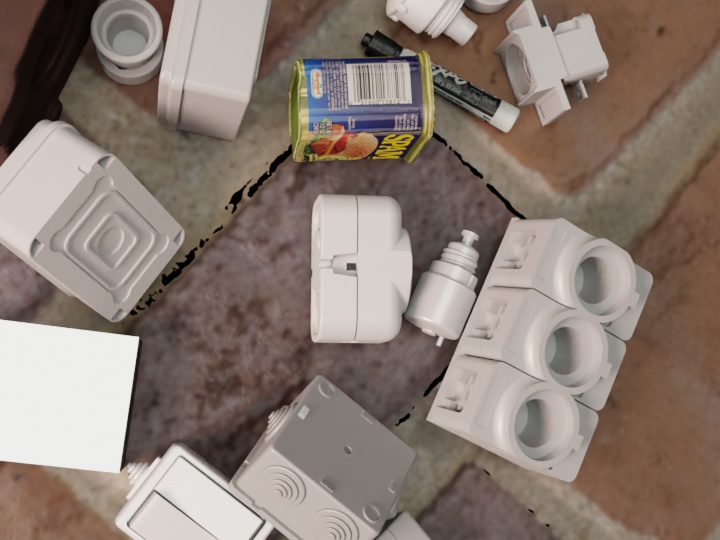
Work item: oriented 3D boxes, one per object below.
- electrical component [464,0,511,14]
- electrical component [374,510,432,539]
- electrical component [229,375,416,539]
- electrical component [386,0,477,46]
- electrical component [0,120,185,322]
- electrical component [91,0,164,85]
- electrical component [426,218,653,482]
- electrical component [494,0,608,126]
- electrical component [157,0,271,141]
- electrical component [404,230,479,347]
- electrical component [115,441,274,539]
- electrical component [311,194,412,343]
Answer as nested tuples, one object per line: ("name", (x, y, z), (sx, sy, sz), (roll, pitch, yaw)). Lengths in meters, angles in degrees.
("electrical component", (0.093, -0.208, 0.750), (0.045, 0.055, 0.045), (1, 83, -8))
("electrical component", (0.022, 0.210, 0.681), (0.076, 0.047, 0.083), (-40, 91, -30))
("electrical component", (-0.020, 0.124, 0.670), (0.100, 0.099, 0.048), (40, 123, -2))
("electrical component", (0.052, -0.181, 0.747), (0.062, 0.048, 0.048), (36, 79, -10))
("electrical component", (-0.169, -0.029, 0.654), (0.057, 0.113, 0.078), (30, 77, 28))
("electrical component", (-0.151, -0.149, 0.704), (0.045, 0.055, 0.045), (1, 83, -9))
("electrical component", (0.122, 0.051, 0.706), (0.089, 0.062, 0.150), (29, 79, -24))
("electrical component", (0.136, -0.148, 0.757), (0.064, 0.042, 0.081), (-19, 87, -14))
("electrical component", (-0.092, -0.149, 0.687), (0.056, 0.109, 0.108), (11, 81, -10))
("electrical component", (0.060, 0.010, 0.725), (0.040, 0.040, 0.078), (25, 80, -5))
("electrical component", (-0.107, 0.151, 0.671), (0.096, 0.061, 0.061), (38, 79, -3))
("electrical component", (0.000, 0.000, 0.710), (0.059, 0.054, 0.095), (1, 83, -9))
